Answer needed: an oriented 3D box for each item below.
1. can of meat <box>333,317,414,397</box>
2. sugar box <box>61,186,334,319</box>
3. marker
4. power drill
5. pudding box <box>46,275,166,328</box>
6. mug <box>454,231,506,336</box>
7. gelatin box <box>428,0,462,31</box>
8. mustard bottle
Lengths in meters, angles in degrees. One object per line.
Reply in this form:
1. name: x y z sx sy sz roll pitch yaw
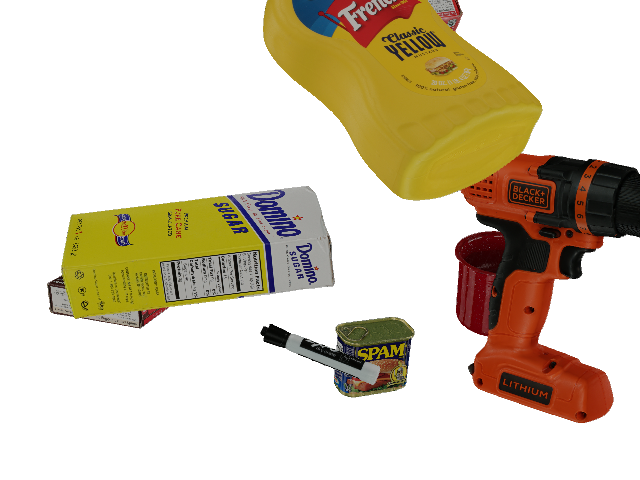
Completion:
1. can of meat: 0.069 0.155 1.410 0.102 0.084 0.057 -5 26 -21
2. sugar box: -0.084 0.005 0.735 0.176 0.048 0.093 -10 26 -4
3. marker: -0.001 0.109 1.028 0.121 0.020 0.020 21 4 11
4. power drill: 0.182 0.032 0.774 0.185 0.188 0.057 15 19 39
5. pudding box: -0.216 0.054 1.127 0.114 0.039 0.090 6 18 20
6. mug: 0.182 0.042 1.123 0.093 0.081 0.117 -5 30 -9
7. gelatin box: 0.058 -0.157 0.829 0.089 0.030 0.073 -9 -24 -12
8. mustard bottle: 0.025 -0.108 0.582 0.096 0.192 0.058 -24 -31 -30
